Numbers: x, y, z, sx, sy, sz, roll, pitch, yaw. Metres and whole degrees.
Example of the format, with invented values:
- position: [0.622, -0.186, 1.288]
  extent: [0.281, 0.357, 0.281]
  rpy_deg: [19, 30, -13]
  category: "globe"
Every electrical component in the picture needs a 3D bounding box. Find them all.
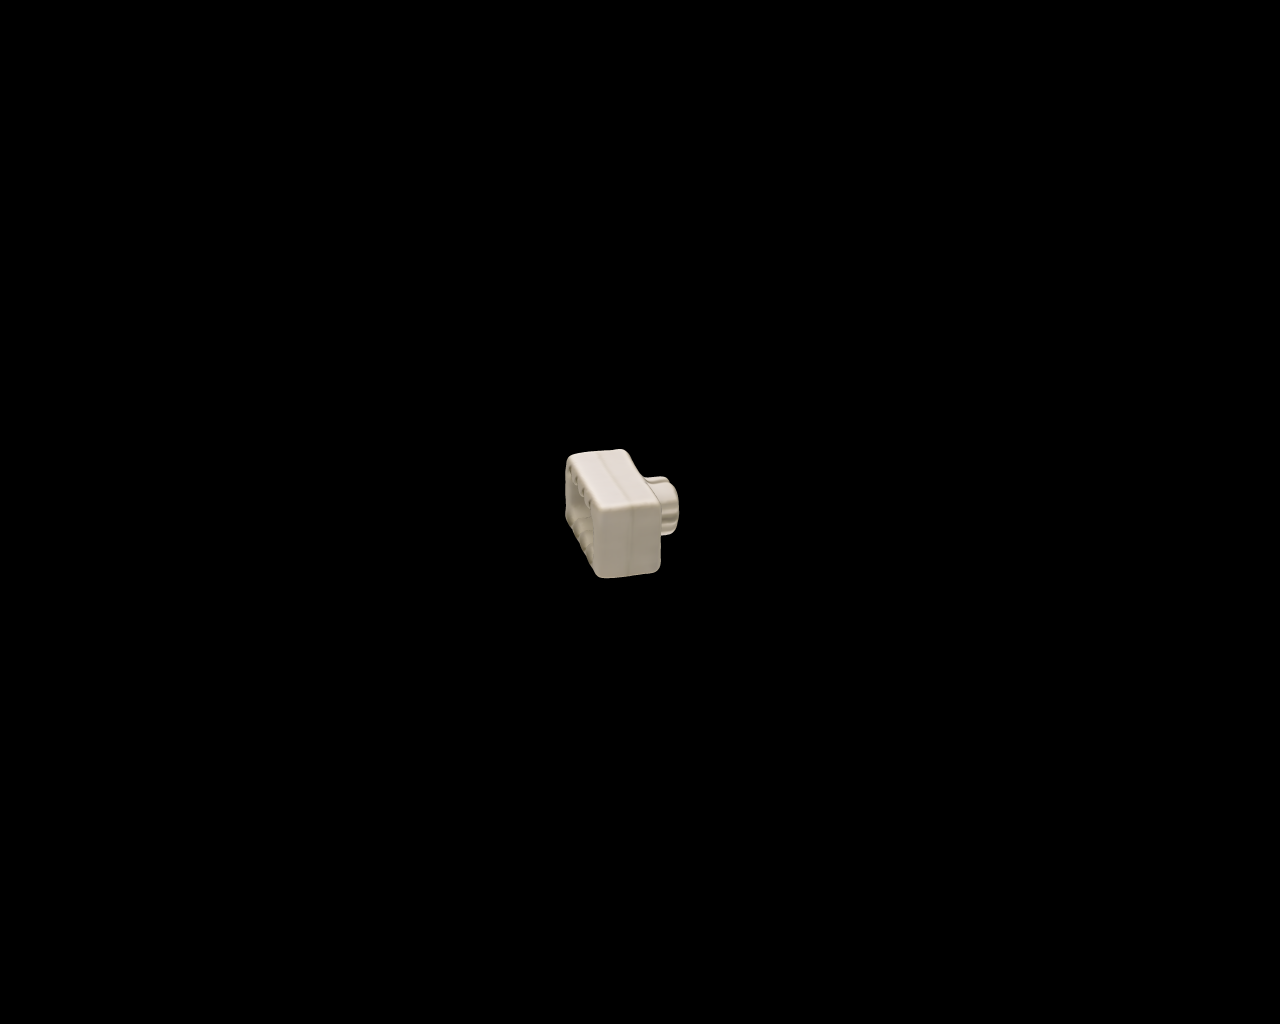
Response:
- position: [0.001, -0.003, 0.650]
  extent: [0.076, 0.047, 0.083]
  rpy_deg: [-7, 27, -14]
  category: "electrical component"
